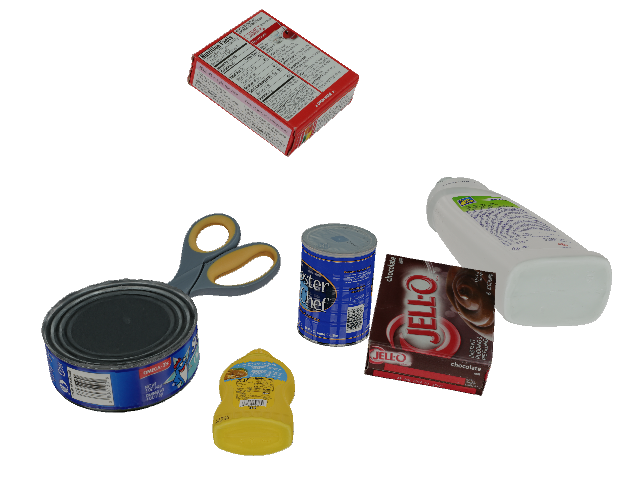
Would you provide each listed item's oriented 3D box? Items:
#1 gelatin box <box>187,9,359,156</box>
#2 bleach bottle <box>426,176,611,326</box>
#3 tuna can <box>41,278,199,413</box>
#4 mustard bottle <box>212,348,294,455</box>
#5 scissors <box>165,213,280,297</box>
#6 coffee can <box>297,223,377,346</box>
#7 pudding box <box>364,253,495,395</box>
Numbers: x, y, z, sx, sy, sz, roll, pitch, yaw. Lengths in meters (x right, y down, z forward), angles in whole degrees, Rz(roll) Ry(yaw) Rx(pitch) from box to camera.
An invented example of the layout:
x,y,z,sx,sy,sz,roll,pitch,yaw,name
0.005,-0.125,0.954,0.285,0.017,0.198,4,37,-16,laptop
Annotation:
x,y,z,sx,sy,sz,roll,pitch,yaw,name
-0.031,-0.106,0.708,0.089,0.030,0.073,36,53,13,gelatin box
0.169,-0.005,1.005,0.102,0.068,0.251,-1,23,-14,bleach bottle
-0.111,0.058,0.600,0.086,0.034,0.086,-1,30,0,tuna can
-0.081,0.192,1.344,0.096,0.058,0.191,-2,26,1,mustard bottle
-0.132,0.032,0.919,0.201,0.096,0.016,-18,-35,-21,scissors
0.022,0.060,1.465,0.103,0.140,0.103,3,23,-1,coffee can
0.085,0.062,0.814,0.090,0.039,0.113,10,34,4,pudding box
